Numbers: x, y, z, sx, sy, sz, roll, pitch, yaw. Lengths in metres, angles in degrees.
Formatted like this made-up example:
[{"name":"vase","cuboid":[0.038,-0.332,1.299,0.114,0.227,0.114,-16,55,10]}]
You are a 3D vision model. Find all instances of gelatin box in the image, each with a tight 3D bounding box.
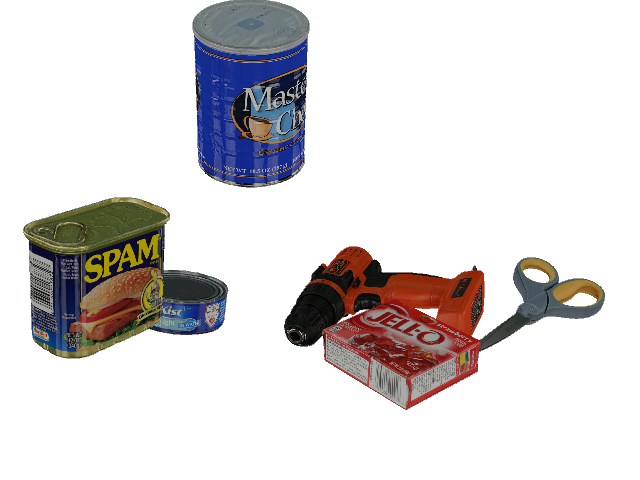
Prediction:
[{"name":"gelatin box","cuboid":[0.057,0.078,0.760,0.073,0.030,0.089,-20,32,-35]}]

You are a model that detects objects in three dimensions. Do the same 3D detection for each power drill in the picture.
[{"name":"power drill","cuboid":[0.071,0.068,1.143,0.188,0.057,0.184,9,30,21]}]

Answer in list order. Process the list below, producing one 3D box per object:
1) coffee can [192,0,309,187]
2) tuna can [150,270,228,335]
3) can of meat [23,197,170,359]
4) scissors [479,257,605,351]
[{"name":"coffee can","cuboid":[-0.063,-0.135,0.974,0.103,0.140,0.103,2,36,-1]},{"name":"tuna can","cuboid":[-0.129,0.056,0.974,0.086,0.034,0.086,7,16,-2]},{"name":"can of meat","cuboid":[-0.154,0.025,0.742,0.058,0.084,0.101,20,26,32]},{"name":"scissors","cuboid":[0.180,0.054,0.974,0.201,0.016,0.096,-9,37,-38]}]
